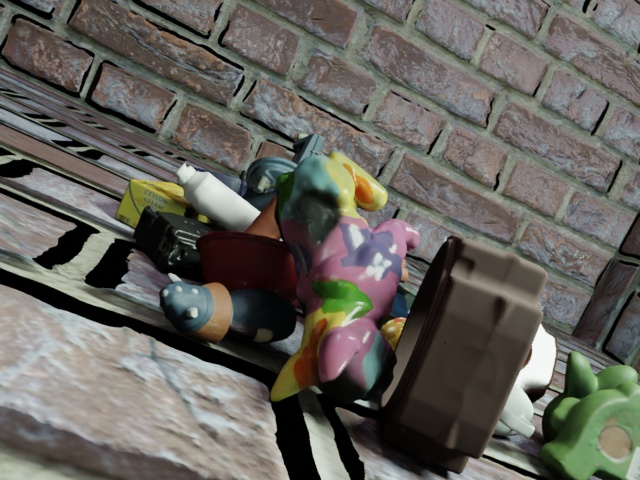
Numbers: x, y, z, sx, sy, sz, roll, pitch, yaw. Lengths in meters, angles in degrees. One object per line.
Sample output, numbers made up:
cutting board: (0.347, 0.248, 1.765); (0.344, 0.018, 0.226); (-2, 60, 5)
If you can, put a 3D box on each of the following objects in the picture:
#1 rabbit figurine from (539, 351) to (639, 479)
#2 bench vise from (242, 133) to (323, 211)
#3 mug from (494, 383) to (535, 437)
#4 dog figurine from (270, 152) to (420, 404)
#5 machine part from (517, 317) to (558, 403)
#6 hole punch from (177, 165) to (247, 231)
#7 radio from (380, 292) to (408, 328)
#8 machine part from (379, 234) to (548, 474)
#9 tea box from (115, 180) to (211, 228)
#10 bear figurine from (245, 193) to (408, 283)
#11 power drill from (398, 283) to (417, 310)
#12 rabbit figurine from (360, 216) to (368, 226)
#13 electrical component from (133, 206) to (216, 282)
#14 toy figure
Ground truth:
rabbit figurine: (0.322, 0.220, 0.659); (0.121, 0.159, 0.170); (17, -10, 3)
bench vise: (-0.036, -0.105, 0.888); (0.224, 0.241, 0.128); (-21, -54, 37)
mug: (0.213, 0.195, 0.641); (0.107, 0.081, 0.110); (33, -3, -30)
dog figurine: (0.006, 0.041, 0.500); (0.191, 0.108, 0.219); (46, 41, -15)
machine part: (0.249, 0.152, 0.763); (0.179, 0.179, 0.056); (26, -31, 5)
hole punch: (-0.203, -0.072, 0.982); (0.116, 0.142, 0.092); (14, -1, 25)
radio: (0.063, 0.105, 0.820); (0.131, 0.073, 0.229); (27, 8, 4)
machine part: (0.129, 0.098, 0.525); (0.087, 0.201, 0.201); (23, 6, 7)
tea box: (-0.241, -0.046, 0.867); (0.098, 0.068, 0.169); (26, 5, 2)
bear figurine: (0.012, 0.012, 0.699); (0.196, 0.132, 0.120); (40, 13, -5)
power drill: (0.163, 0.120, 1.056); (0.232, 0.086, 0.207); (34, 11, 1)
rabbit figurine: (-0.002, -0.003, 0.934); (0.173, 0.121, 0.162); (-14, 10, 8)
electrical component: (-0.170, 0.011, 0.730); (0.134, 0.058, 0.115); (19, 11, -45)
toy figure: (-0.091, 0.073, 0.527); (0.154, 0.057, 0.064); (14, 0, -43)
